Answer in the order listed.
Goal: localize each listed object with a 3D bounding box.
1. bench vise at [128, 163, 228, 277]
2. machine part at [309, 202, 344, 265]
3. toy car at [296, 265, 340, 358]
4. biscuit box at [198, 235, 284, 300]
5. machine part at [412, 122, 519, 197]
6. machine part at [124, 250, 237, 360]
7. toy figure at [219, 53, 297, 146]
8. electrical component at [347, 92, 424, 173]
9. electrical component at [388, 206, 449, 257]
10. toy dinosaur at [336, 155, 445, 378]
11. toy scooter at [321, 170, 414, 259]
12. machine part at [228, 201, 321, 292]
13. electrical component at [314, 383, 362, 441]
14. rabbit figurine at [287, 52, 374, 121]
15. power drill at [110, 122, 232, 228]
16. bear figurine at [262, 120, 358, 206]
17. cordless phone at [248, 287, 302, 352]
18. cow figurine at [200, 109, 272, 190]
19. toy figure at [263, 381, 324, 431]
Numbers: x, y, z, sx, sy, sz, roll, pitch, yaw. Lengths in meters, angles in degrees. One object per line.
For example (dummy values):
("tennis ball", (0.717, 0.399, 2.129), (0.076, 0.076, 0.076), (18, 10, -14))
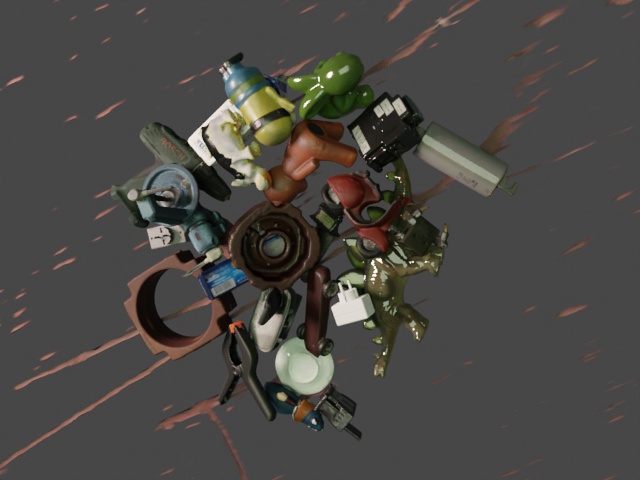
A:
("bench vise", (-0.271, -0.052, 1.008), (0.129, 0.240, 0.223), (-21, 84, 13))
("machine part", (-0.002, -0.003, 1.108), (0.084, 0.039, 0.138), (37, 110, 39))
("toy car", (-0.002, 0.145, 1.098), (0.089, 0.053, 0.201), (25, 121, 43))
("biscuit box", (-0.147, 0.051, 1.094), (0.203, 0.063, 0.059), (-27, 92, -17))
("machine part", (0.270, -0.155, 1.036), (0.243, 0.079, 0.079), (32, 100, 5))
("machine part", (-0.298, 0.138, 1.161), (0.201, 0.087, 0.201), (-31, 91, 12))
("toy figure", (-0.121, -0.258, 1.010), (0.089, 0.082, 0.180), (-42, 97, -11))
("electrical component", (0.130, -0.213, 1.030), (0.134, 0.058, 0.115), (-37, 54, 25))
("electrical component", (0.184, -0.014, 0.973), (0.102, 0.045, 0.078), (42, 83, -17))
("toy dinosaur", (0.143, 0.039, 1.067), (0.199, 0.105, 0.471), (11, 89, 12))
("toy scooter", (0.095, -0.066, 1.012), (0.135, 0.075, 0.184), (-37, 74, 9))
("machine part", (-0.091, 0.010, 1.041), (0.179, 0.056, 0.179), (-3, 100, -19))
("electrical component", (0.049, 0.365, 1.129), (0.119, 0.075, 0.047), (38, 101, 8))
("rabbit figurine", (0.021, -0.297, 1.002), (0.159, 0.170, 0.121), (-22, 89, -7))
("power drill", (-0.329, -0.117, 1.144), (0.207, 0.086, 0.232), (-40, 89, 16))
("bear figurine", (-0.033, -0.141, 1.083), (0.195, 0.132, 0.120), (-60, 39, 35))
("cordless phone", (-0.104, 0.164, 1.080), (0.089, 0.184, 0.146), (22, 99, 2))
("cow figurine", (-0.165, -0.159, 1.042), (0.098, 0.068, 0.167), (-27, 94, 16))
("toy figure", (-0.056, 0.356, 1.152), (0.155, 0.064, 0.057), (25, 86, 8))
